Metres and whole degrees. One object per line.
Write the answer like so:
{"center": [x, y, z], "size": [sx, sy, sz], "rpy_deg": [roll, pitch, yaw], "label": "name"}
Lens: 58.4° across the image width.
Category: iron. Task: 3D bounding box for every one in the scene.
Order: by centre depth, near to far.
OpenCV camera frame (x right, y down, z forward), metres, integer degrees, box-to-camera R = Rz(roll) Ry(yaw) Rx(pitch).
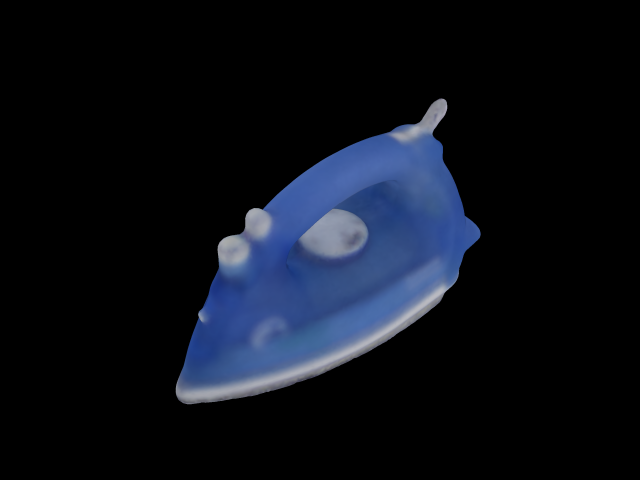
{"center": [0.004, 0.001, 0.400], "size": [0.259, 0.141, 0.118], "rpy_deg": [-31, 50, -30], "label": "iron"}
